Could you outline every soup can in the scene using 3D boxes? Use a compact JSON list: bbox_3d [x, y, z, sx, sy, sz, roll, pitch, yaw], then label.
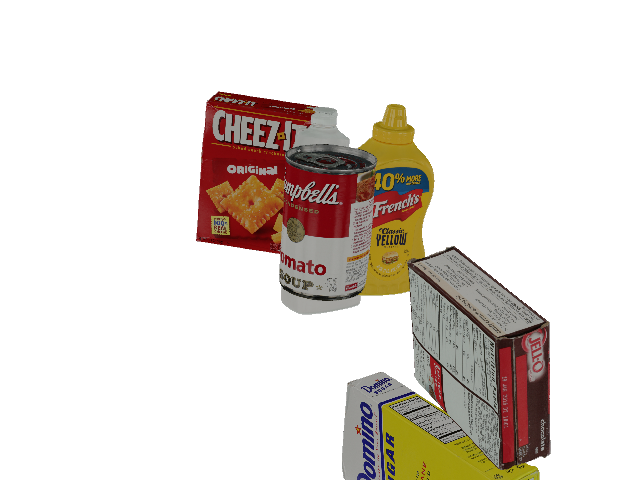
[{"bbox_3d":[0.004,-0.014,0.797,0.068,0.102,0.068,4,20,-2],"label":"soup can"}]

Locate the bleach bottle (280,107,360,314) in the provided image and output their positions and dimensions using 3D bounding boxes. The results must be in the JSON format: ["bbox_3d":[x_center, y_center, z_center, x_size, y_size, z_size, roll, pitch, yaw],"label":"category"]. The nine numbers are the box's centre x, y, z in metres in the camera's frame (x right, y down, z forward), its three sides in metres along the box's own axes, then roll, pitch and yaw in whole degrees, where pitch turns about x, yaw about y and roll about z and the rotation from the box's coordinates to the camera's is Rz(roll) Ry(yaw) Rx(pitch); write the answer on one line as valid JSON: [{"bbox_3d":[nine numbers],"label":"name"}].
[{"bbox_3d":[0.005,-0.038,1.313,0.102,0.251,0.068,-8,22,-31],"label":"bleach bottle"}]

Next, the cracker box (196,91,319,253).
[{"bbox_3d":[-0.087,-0.093,1.535,0.164,0.214,0.072,10,22,7],"label":"cracker box"}]

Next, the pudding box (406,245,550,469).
[{"bbox_3d":[0.093,0.067,0.633,0.039,0.090,0.114,-15,27,-19],"label":"pudding box"}]

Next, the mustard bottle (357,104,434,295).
[{"bbox_3d":[0.066,-0.042,1.070,0.096,0.192,0.058,-2,22,-19],"label":"mustard bottle"}]

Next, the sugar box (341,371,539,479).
[{"bbox_3d":[0.085,0.179,0.817,0.048,0.093,0.176,-13,25,-37],"label":"sugar box"}]
